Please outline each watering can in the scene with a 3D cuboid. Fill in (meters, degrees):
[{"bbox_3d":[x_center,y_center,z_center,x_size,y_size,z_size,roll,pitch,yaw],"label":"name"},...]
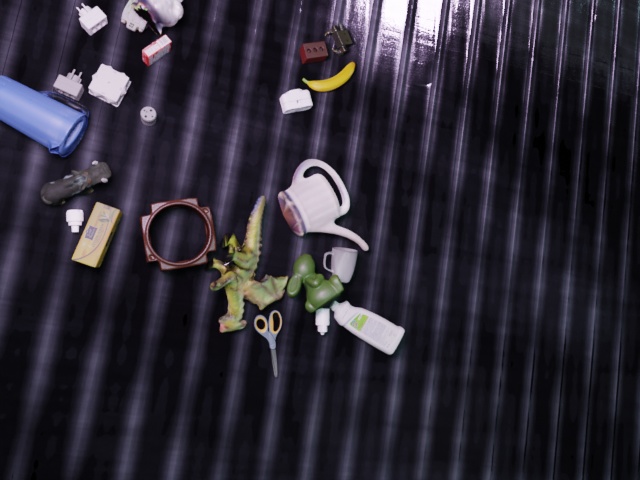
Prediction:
[{"bbox_3d":[0.005,-0.082,1.627,0.226,0.103,0.347,-28,93,-17],"label":"watering can"}]

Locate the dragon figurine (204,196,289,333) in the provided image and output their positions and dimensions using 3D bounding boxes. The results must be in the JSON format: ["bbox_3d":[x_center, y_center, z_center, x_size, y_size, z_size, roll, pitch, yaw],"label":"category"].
[{"bbox_3d":[-0.200,0.094,1.567,0.240,0.122,0.414,39,76,-29],"label":"dragon figurine"}]

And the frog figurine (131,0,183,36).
[{"bbox_3d":[-0.449,-0.695,1.489,0.137,0.121,0.161,37,73,2],"label":"frog figurine"}]
